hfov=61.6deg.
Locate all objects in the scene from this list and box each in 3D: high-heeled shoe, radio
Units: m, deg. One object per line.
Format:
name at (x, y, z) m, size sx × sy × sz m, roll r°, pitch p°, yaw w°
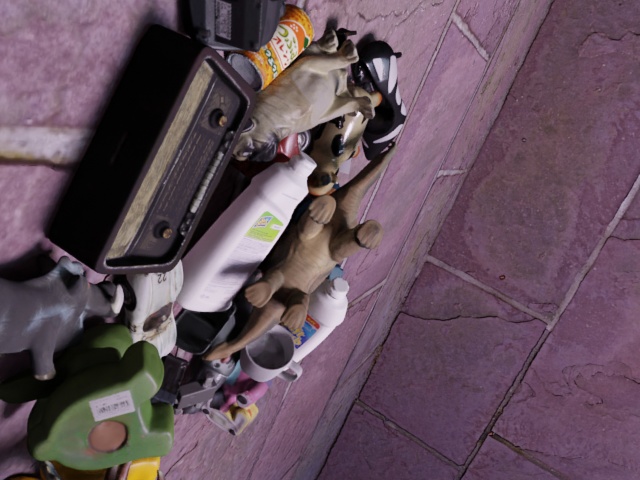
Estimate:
high-heeled shoe at (0.093, -0.237, 0.975) m, size 0.145 × 0.086 × 0.248 m, roll -36°, pitch 145°, yaw -46°
radio at (-0.159, -0.079, 0.540) m, size 0.229 × 0.073 × 0.131 m, roll -62°, pitch 162°, yaw 3°

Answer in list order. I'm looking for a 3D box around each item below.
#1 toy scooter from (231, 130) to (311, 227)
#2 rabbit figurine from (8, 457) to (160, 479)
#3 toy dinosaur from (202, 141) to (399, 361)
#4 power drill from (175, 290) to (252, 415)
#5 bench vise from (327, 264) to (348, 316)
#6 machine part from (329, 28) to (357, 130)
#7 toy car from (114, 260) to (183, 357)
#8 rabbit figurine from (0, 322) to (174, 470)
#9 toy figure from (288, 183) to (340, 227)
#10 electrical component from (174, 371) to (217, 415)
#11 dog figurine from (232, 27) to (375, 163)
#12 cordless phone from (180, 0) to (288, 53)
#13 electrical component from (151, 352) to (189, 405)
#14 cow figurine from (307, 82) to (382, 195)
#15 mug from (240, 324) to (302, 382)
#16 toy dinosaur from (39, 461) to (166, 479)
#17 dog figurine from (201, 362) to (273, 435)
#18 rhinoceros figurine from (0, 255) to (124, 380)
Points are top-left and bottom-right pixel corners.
toy scooter at (-0.078, -0.079, 0.755) m, size 0.135 × 0.075 × 0.183 m, roll -29°, pitch 141°, yaw -57°
rabbit figurine at (-0.301, 0.306, 0.673) m, size 0.162 × 0.122 × 0.173 m, roll -27°, pitch 158°, yaw -54°
toy dinosaur at (-0.002, -0.002, 0.789) m, size 0.471 × 0.105 × 0.198 m, roll -46°, pitch -172°, yaw -17°
power drill at (-0.172, 0.168, 0.863) m, size 0.232 × 0.086 × 0.207 m, roll -55°, pitch 156°, yaw -19°
bench vise at (0.004, 0.077, 1.009) m, size 0.240 × 0.129 × 0.223 m, roll 144°, pitch -33°, yaw -74°
machine part at (0.021, -0.241, 0.796) m, size 0.039 × 0.084 × 0.138 m, roll -5°, pitch 118°, yaw -35°
toy car at (-0.215, 0.097, 0.676) m, size 0.073 × 0.056 × 0.201 m, roll -39°, pitch 151°, yaw -50°
rabbit figurine at (-0.241, 0.159, 0.573) m, size 0.159 × 0.170 × 0.121 m, roll -22°, pitch 118°, yaw -13°
toy figure at (-0.003, -0.062, 1.012) m, size 0.154 × 0.057 × 0.064 m, roll -53°, pitch -161°, yaw -28°
electrical component at (-0.191, 0.231, 0.811) m, size 0.063 × 0.021 × 0.094 m, roll -8°, pitch 143°, yaw -35°
dog figurine at (-0.049, -0.181, 0.697) m, size 0.191 × 0.121 × 0.172 m, roll -24°, pitch -161°, yaw -4°
cordless phone at (-0.059, -0.279, 0.538) m, size 0.184 × 0.089 × 0.146 m, roll -58°, pitch 165°, yaw -46°
electrical component at (-0.229, 0.223, 0.745) m, size 0.074 × 0.048 × 0.119 m, roll -52°, pitch -165°, yaw 42°
cow figurine at (0.025, -0.162, 0.891) m, size 0.194 × 0.086 × 0.127 m, roll -66°, pitch 167°, yaw 22°
mug at (-0.083, 0.198, 0.894) m, size 0.081 × 0.109 × 0.107 m, roll -63°, pitch -176°, yaw -34°
toy dinosaur at (-0.344, 0.334, 0.521) m, size 0.405 × 0.192 × 0.131 m, roll -14°, pitch 161°, yaw -10°
dog figurine at (-0.127, 0.247, 1.056) m, size 0.219 × 0.109 × 0.191 m, roll -46°, pitch 159°, yaw -48°
rhinoceros figurine at (-0.264, 0.064, 0.490) m, size 0.190 × 0.073 × 0.112 m, roll 17°, pitch 91°, yaw -70°
